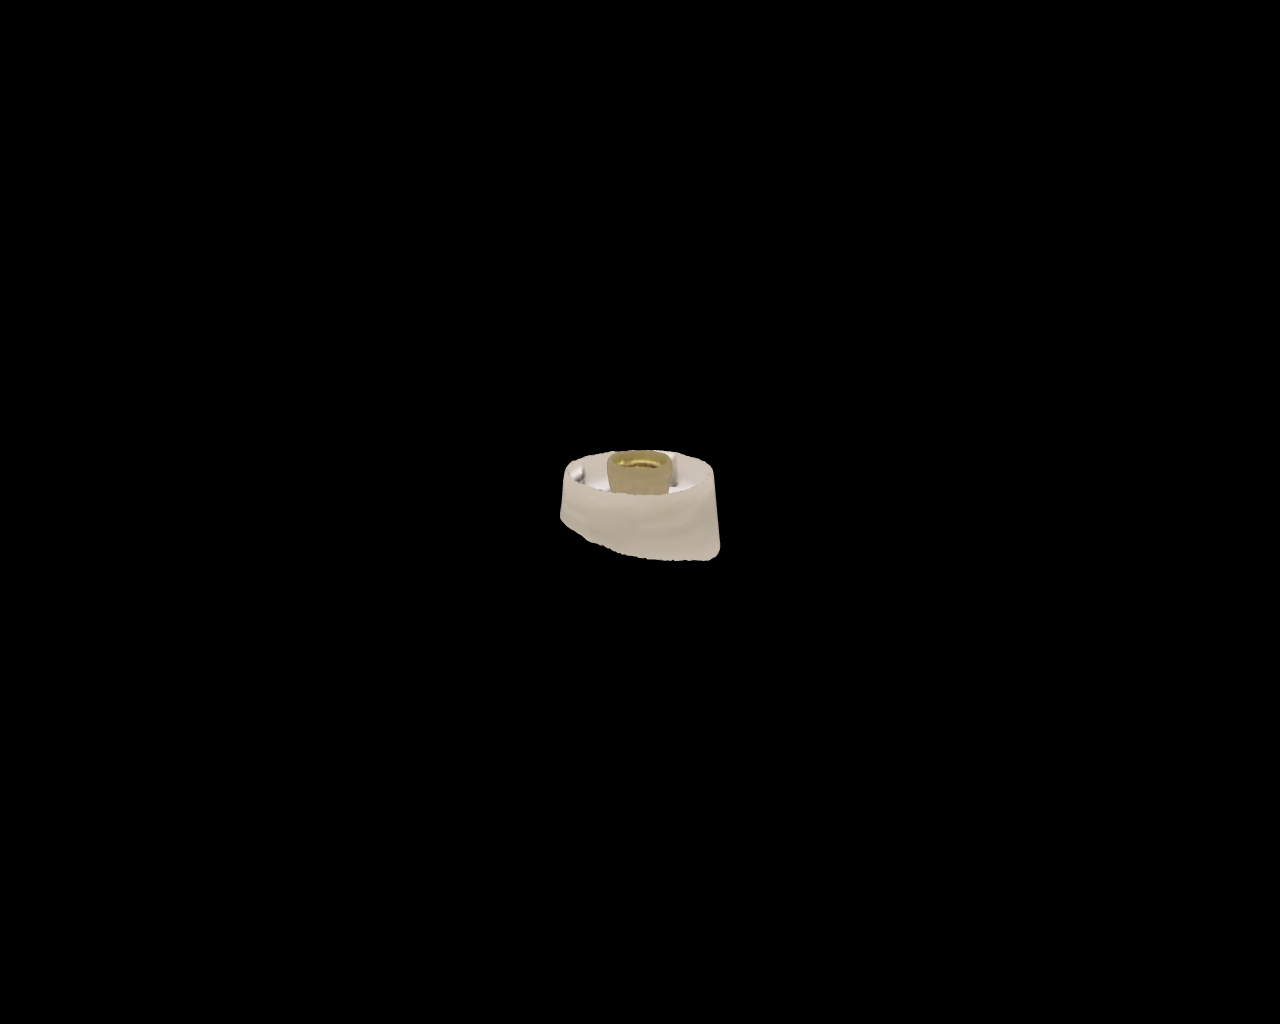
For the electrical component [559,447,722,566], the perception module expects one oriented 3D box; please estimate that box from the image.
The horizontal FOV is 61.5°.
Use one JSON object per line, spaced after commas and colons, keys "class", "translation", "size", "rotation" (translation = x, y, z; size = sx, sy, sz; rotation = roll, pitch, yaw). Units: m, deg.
{"class": "electrical component", "translation": [0.001, -0.003, 0.650], "size": [0.099, 0.064, 0.099], "rotation": [0, 19, 0]}
